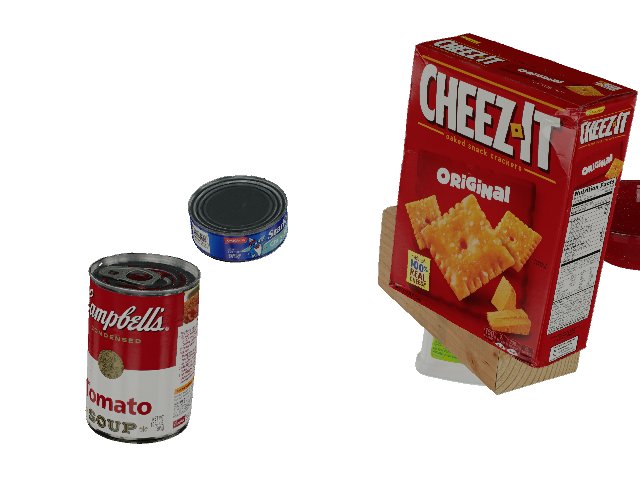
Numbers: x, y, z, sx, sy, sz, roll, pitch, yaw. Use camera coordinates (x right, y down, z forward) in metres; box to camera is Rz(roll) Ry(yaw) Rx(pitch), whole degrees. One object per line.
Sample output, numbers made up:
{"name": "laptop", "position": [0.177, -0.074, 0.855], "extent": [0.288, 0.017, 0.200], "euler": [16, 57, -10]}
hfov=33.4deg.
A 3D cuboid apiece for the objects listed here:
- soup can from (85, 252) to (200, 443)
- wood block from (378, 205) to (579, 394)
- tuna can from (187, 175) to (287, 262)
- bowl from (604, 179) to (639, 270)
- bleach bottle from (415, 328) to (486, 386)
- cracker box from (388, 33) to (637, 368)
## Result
{"name": "soup can", "position": [-0.112, 0.066, 0.667], "extent": [0.068, 0.102, 0.068], "euler": [5, 18, -2]}
{"name": "wood block", "position": [0.144, 0.043, 0.995], "extent": [0.090, 0.090, 0.206], "euler": [-11, 30, -24]}
{"name": "tuna can", "position": [-0.071, -0.019, 0.925], "extent": [0.086, 0.034, 0.086], "euler": [-1, 38, 1]}
{"name": "bowl", "position": [0.334, -0.012, 1.108], "extent": [0.162, 0.055, 0.162], "euler": [-3, 23, 1]}
{"name": "bleach bottle", "position": [0.173, 0.036, 1.221], "extent": [0.103, 0.251, 0.068], "euler": [9, 16, 15]}
{"name": "cracker box", "position": [0.137, -0.032, 0.819], "extent": [0.071, 0.214, 0.164], "euler": [-18, 34, -36]}
